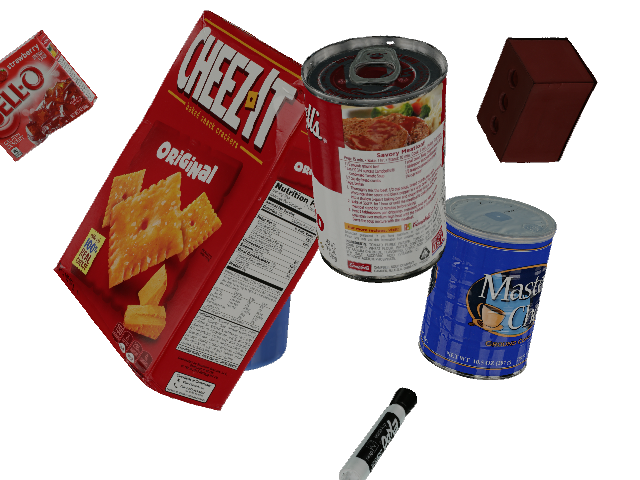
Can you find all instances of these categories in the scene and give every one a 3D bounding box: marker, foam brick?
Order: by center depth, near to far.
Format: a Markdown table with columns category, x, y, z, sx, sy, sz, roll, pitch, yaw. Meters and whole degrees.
| category | x | y | z | sx | sy | sz | roll | pitch | yaw |
| --- | --- | --- | --- | --- | --- | --- | --- | --- | --- |
| foam brick | 0.154 | -0.101 | 0.771 | 0.051 | 0.053 | 0.078 | -5 | -42 | -18 |
| marker | 0.047 | 0.149 | 0.819 | 0.020 | 0.020 | 0.121 | 0 | 24 | 28 |

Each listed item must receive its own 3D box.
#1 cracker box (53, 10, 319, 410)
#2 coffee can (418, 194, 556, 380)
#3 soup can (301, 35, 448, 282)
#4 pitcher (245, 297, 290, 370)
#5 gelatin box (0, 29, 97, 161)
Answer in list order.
| category | x | y | z | sx | sy | sz | roll | pitch | yaw |
| --- | --- | --- | --- | --- | --- | --- | --- | --- | --- |
| cracker box | -0.073 | -0.025 | 0.694 | 0.072 | 0.214 | 0.164 | 24 | 10 | -40 |
| coffee can | 0.150 | 0.041 | 0.973 | 0.103 | 0.140 | 0.103 | 6 | 22 | -3 |
| soup can | 0.029 | -0.039 | 0.520 | 0.068 | 0.102 | 0.068 | -4 | 35 | 2 |
| pitcher | -0.078 | -0.010 | 1.001 | 0.149 | 0.243 | 0.145 | -4 | 16 | -20 |
| gelatin box | -0.245 | -0.120 | 0.895 | 0.089 | 0.073 | 0.030 | -32 | 22 | 14 |
